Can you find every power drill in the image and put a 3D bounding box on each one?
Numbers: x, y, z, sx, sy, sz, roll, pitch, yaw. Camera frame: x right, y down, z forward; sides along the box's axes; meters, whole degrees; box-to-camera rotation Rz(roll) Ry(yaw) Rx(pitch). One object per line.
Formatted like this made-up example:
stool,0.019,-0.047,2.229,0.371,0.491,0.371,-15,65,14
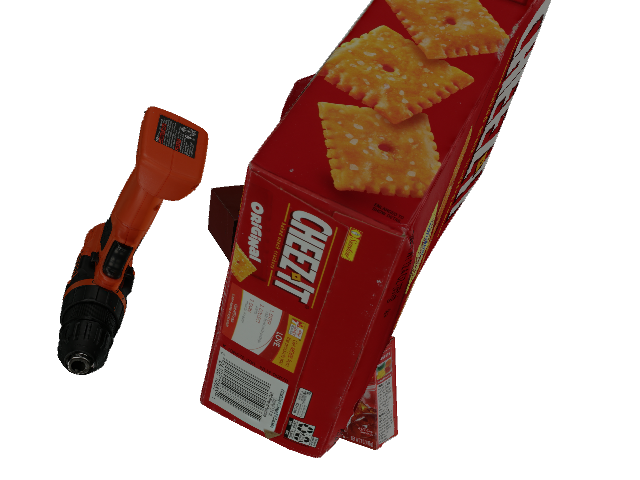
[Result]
power drill,-0.159,-0.003,0.873,0.057,0.188,0.184,24,29,-19

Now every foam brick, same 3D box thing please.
foam brick,-0.080,-0.018,1.108,0.052,0.051,0.078,-5,31,-22

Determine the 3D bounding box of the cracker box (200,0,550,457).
cracker box,0.031,-0.029,0.494,0.072,0.164,0.213,26,49,9

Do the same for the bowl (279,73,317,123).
bowl,0.033,-0.106,0.794,0.162,0.055,0.162,-18,10,3

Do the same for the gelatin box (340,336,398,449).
gelatin box,0.009,0.094,0.723,0.089,0.073,0.030,12,23,37
